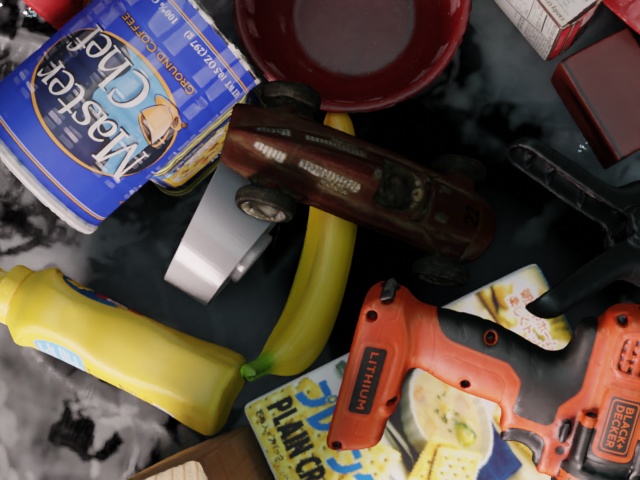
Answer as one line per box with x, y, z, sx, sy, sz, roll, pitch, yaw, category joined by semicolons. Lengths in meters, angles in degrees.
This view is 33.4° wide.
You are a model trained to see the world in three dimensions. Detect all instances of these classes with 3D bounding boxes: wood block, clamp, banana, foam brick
-0.078;0.177;0.647;0.090;0.206;0.091;-24;84;1;wood block
0.196;-0.014;0.700;0.171;0.039;0.120;-4;78;-25;clamp
-0.001;0.011;0.724;0.037;0.069;0.197;10;72;19;banana
0.201;-0.095;0.725;0.051;0.053;0.078;-30;85;1;foam brick

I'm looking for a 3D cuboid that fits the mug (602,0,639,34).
0.245;-0.163;0.697;0.117;0.093;0.082;41;113;5;mug

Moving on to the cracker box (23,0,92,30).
-0.119;-0.202;0.676;0.164;0.213;0.072;-38;86;1;cracker box

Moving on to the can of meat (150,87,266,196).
-0.089;-0.082;0.730;0.102;0.084;0.057;-42;84;1;can of meat

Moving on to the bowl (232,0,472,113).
0.023;-0.162;0.742;0.162;0.055;0.162;0;85;4;bowl

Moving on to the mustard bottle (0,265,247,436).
-0.145;0.066;0.716;0.191;0.096;0.058;24;80;6;mustard bottle

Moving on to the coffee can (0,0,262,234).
-0.120;-0.087;0.637;0.140;0.103;0.103;-41;84;1;coffee can

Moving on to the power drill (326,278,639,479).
0.103;0.111;0.639;0.187;0.057;0.184;14;100;4;power drill

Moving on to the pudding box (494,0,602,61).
0.136;-0.181;0.718;0.039;0.090;0.113;-40;84;1;pudding box
